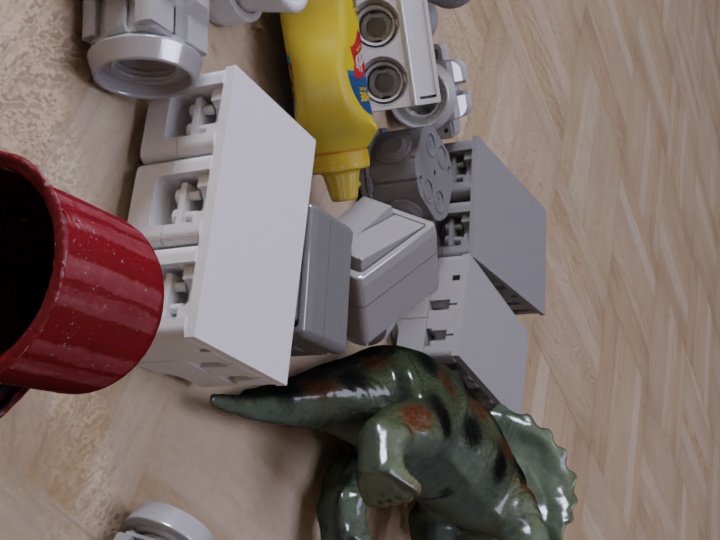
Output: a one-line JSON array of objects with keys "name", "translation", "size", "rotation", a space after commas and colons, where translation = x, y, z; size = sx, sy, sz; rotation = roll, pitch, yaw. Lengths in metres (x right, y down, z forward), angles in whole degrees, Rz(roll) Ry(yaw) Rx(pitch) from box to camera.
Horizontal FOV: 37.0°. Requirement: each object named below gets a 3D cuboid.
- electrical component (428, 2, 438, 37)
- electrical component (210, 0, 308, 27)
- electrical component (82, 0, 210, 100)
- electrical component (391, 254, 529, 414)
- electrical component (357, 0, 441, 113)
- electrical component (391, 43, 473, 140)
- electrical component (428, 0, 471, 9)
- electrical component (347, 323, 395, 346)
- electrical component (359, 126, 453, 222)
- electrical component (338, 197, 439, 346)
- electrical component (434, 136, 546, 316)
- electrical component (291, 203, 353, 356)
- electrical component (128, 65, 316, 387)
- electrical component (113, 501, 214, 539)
[{"name": "electrical component", "translation": [0.032, -0.202, 0.857], "size": [0.055, 0.045, 0.045], "rotation": [-7, 91, -63]}, {"name": "electrical component", "translation": [-0.065, -0.173, 0.648], "size": [0.045, 0.055, 0.045], "rotation": [20, 68, -61]}, {"name": "electrical component", "translation": [-0.109, -0.123, 0.549], "size": [0.078, 0.058, 0.057], "rotation": [23, 62, -59]}, {"name": "electrical component", "translation": [0.085, 0.063, 0.894], "size": [0.150, 0.062, 0.089], "rotation": [47, 45, -51]}, {"name": "electrical component", "translation": [0.012, -0.178, 0.791], "size": [0.063, 0.079, 0.121], "rotation": [-61, 143, -82]}, {"name": "electrical component", "translation": [0.057, -0.144, 0.883], "size": [0.057, 0.058, 0.078], "rotation": [-32, 114, -64]}, {"name": "electrical component", "translation": [0.037, -0.269, 0.829], "size": [0.074, 0.052, 0.138], "rotation": [-2, 61, -61]}, {"name": "electrical component", "translation": [0.009, 0.022, 0.771], "size": [0.055, 0.045, 0.045], "rotation": [-58, 136, -50]}, {"name": "electrical component", "translation": [0.035, -0.072, 0.833], "size": [0.080, 0.051, 0.080], "rotation": [19, 68, -61]}, {"name": "electrical component", "translation": [0.000, 0.000, 0.707], "size": [0.096, 0.062, 0.061], "rotation": [-36, 134, -37]}, {"name": "electrical component", "translation": [0.109, -0.032, 0.961], "size": [0.186, 0.060, 0.105], "rotation": [32, 57, -58]}, {"name": "electrical component", "translation": [-0.046, 0.000, 0.647], "size": [0.061, 0.062, 0.096], "rotation": [31, 58, -58]}, {"name": "electrical component", "translation": [-0.080, -0.020, 0.584], "size": [0.089, 0.062, 0.150], "rotation": [38, 52, -55]}, {"name": "electrical component", "translation": [-0.102, 0.148, 0.527], "size": [0.055, 0.048, 0.066], "rotation": [-62, 139, -36]}]
